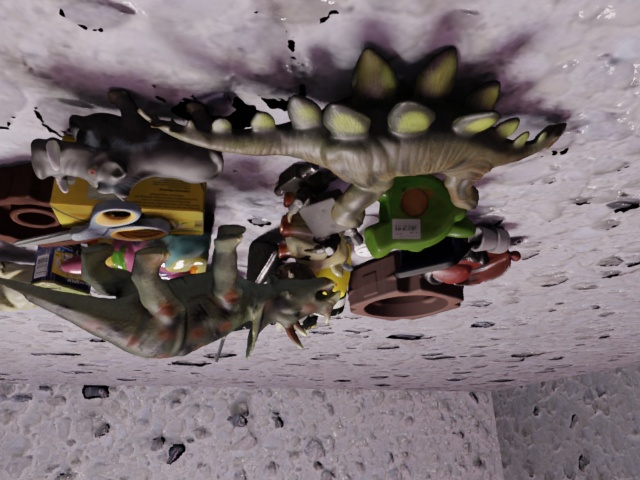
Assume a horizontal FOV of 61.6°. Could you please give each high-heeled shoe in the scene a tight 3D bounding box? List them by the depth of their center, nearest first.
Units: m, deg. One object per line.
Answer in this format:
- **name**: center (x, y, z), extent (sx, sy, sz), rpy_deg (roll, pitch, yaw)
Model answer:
- **high-heeled shoe**: center (-0.072, 0.062, 1.001), extent (0.145, 0.086, 0.249), rpy_deg (5, 161, -25)

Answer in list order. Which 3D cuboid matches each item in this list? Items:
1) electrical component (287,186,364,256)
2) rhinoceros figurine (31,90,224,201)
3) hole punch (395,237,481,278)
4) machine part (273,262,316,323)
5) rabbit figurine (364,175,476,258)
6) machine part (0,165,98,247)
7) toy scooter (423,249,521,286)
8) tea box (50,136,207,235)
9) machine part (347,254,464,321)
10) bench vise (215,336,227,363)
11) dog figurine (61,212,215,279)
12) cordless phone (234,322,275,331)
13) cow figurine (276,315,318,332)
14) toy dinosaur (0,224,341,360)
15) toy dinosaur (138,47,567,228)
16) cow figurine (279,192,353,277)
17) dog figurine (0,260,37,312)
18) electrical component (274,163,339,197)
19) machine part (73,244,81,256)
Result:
- **electrical component**: center (0.004, -0.025, 0.718), extent (0.078, 0.045, 0.102), rpy_deg (-10, 119, 34)
- **rhinoceros figurine**: center (-0.200, -0.093, 0.572), extent (0.190, 0.112, 0.073), rpy_deg (-2, 161, -21)
- **hole punch**: center (0.176, 0.000, 0.883), extent (0.142, 0.092, 0.116), rpy_deg (-19, -179, 31)
- **machine part**: center (-0.046, 0.094, 0.904), extent (0.079, 0.079, 0.243), rpy_deg (0, 162, -5)
- **rabbit figurine**: center (0.134, -0.043, 0.760), extent (0.159, 0.121, 0.170), rpy_deg (-10, 175, 0)
- **machine part**: center (-0.391, -0.044, 0.745), extent (0.179, 0.056, 0.179), rpy_deg (-3, 158, -1)
- **toy scooter**: center (0.282, 0.041, 0.981), extent (0.184, 0.075, 0.135), rpy_deg (12, 154, -37)
- **tea box**: center (-0.224, -0.065, 0.654), extent (0.170, 0.098, 0.068), rpy_deg (5, 156, -11)
- **machine part**: center (0.171, 0.098, 1.097), extent (0.201, 0.087, 0.201), rpy_deg (17, 150, -36)
- **bench vise**: center (-0.241, 0.130, 1.038), extent (0.223, 0.128, 0.241), rpy_deg (3, -168, -31)
- **dog figurine**: center (-0.279, 0.011, 0.826), extent (0.219, 0.108, 0.191), rpy_deg (6, 157, -12)
- **cordless phone**: center (-0.132, 0.167, 1.274), extent (0.147, 0.088, 0.184), rpy_deg (-14, 166, 26)
- **cow figurine**: center (-0.054, 0.157, 1.147), extent (0.068, 0.098, 0.167), rpy_deg (-14, 178, 22)
- **toy dinosaur**: center (-0.180, 0.088, 0.696), extent (0.405, 0.192, 0.131), rpy_deg (-10, -169, -26)
- **toy dinosaur**: center (0.061, -0.108, 0.576), extent (0.472, 0.105, 0.198), rpy_deg (-8, 151, -10)
- **cow figurine**: center (-0.002, -0.003, 0.848), extent (0.127, 0.085, 0.194), rpy_deg (6, 156, -3)
- **dog figurine**: center (-0.546, 0.075, 0.985), extent (0.173, 0.121, 0.190), rpy_deg (25, -172, 24)
- **electrical component**: center (-0.020, -0.078, 0.734), extent (0.063, 0.021, 0.094), rpy_deg (14, 152, -35)
- **machine part**: center (-0.362, 0.033, 0.945), extent (0.139, 0.039, 0.084), rpy_deg (12, 165, -43)
